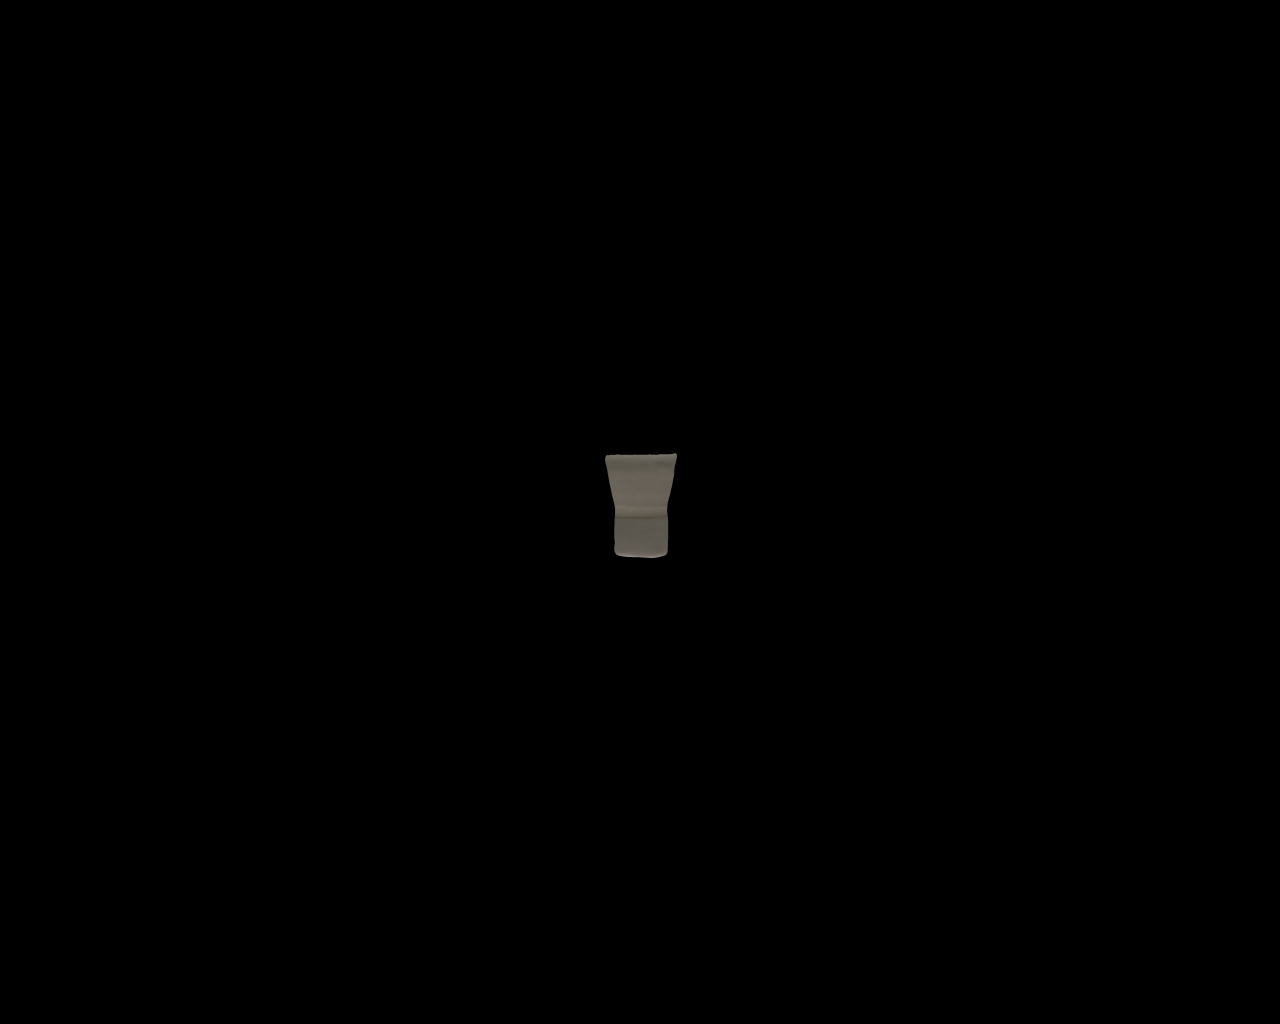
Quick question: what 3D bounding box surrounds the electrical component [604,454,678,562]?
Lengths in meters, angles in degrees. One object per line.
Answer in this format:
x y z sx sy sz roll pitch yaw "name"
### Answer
0.001 -0.003 0.650 0.044 0.065 0.044 0 2 0 "electrical component"
